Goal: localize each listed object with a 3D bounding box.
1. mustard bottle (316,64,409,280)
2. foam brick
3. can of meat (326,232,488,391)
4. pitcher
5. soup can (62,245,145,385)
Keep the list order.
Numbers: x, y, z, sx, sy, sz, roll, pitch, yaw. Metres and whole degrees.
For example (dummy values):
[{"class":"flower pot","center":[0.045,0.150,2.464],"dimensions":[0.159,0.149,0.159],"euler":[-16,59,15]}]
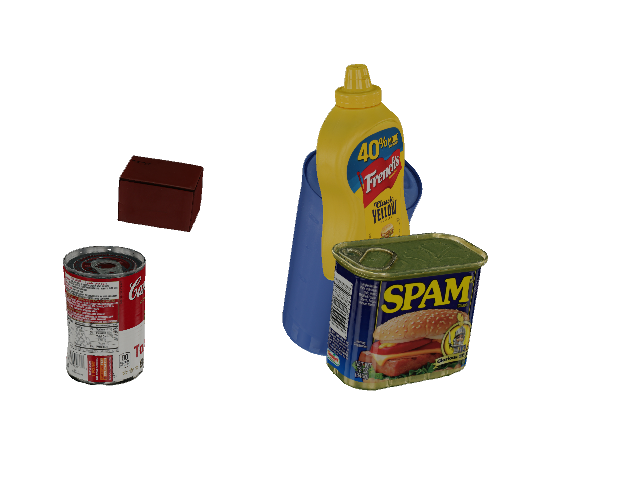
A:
[{"class":"mustard bottle","center":[0.038,-0.063,0.961],"dimensions":[0.058,0.192,0.096],"euler":[15,29,42]},{"class":"foam brick","center":[-0.162,-0.048,1.090],"dimensions":[0.078,0.051,0.053],"euler":[9,31,3]},{"class":"can of meat","center":[0.055,0.046,0.705],"dimensions":[0.101,0.084,0.058],"euler":[-6,23,-29]},{"class":"pitcher","center":[0.031,0.024,1.223],"dimensions":[0.145,0.243,0.149],"euler":[18,40,6]},{"class":"soup can","center":[-0.183,0.064,0.904],"dimensions":[0.068,0.102,0.068],"euler":[3,19,-1]}]
